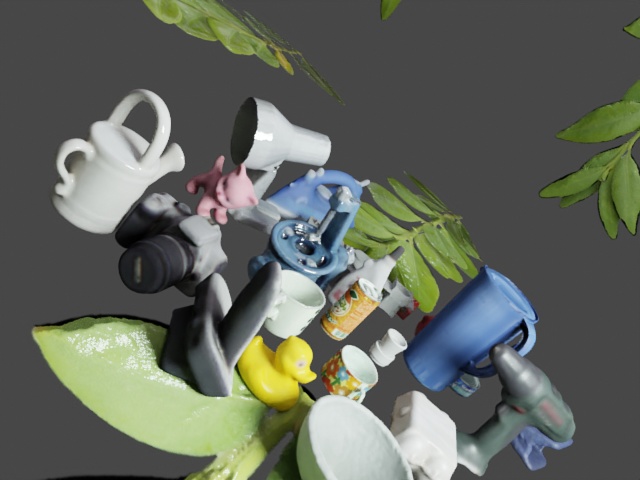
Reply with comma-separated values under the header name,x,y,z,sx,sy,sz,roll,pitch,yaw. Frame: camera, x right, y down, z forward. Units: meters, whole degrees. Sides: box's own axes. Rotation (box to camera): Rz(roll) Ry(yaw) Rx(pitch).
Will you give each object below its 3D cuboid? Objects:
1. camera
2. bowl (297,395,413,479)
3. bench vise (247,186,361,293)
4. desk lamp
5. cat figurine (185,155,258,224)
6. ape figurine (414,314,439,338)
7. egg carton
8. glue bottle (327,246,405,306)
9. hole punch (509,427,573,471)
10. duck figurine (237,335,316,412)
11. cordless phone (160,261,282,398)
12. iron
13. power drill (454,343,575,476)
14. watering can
name,x,y,z,sx,sy,sz,roll,pitch,yaw
camera,-0.203,0.006,0.750,0.143,0.100,0.137,45,21,5
bowl,0.030,0.275,0.684,0.168,0.074,0.167,36,22,-17
bench vise,0.001,-0.005,0.962,0.121,0.219,0.208,47,22,12
desk lamp,-0.093,-0.134,1.050,0.204,0.213,0.117,25,27,-38
cat figurine,-0.161,-0.091,0.983,0.067,0.117,0.127,17,33,-48
ape figurine,0.248,0.185,1.209,0.076,0.092,0.077,18,32,-47
egg carton,0.150,0.297,0.859,0.107,0.069,0.150,41,21,-4
glue bottle,0.091,0.071,1.039,0.078,0.173,0.037,48,22,14
hole punch,0.432,0.391,1.142,0.109,0.091,0.101,14,35,-51
duck figurine,-0.050,0.159,0.747,0.104,0.086,0.078,47,22,10
cordless phone,-0.098,0.080,0.678,0.094,0.185,0.147,31,24,-27
iron,0.003,-0.103,1.259,0.259,0.141,0.118,11,37,-53
power drill,0.299,0.288,0.944,0.230,0.208,0.075,34,23,-21
watering can,-0.256,-0.111,0.750,0.101,0.194,0.173,43,21,1
